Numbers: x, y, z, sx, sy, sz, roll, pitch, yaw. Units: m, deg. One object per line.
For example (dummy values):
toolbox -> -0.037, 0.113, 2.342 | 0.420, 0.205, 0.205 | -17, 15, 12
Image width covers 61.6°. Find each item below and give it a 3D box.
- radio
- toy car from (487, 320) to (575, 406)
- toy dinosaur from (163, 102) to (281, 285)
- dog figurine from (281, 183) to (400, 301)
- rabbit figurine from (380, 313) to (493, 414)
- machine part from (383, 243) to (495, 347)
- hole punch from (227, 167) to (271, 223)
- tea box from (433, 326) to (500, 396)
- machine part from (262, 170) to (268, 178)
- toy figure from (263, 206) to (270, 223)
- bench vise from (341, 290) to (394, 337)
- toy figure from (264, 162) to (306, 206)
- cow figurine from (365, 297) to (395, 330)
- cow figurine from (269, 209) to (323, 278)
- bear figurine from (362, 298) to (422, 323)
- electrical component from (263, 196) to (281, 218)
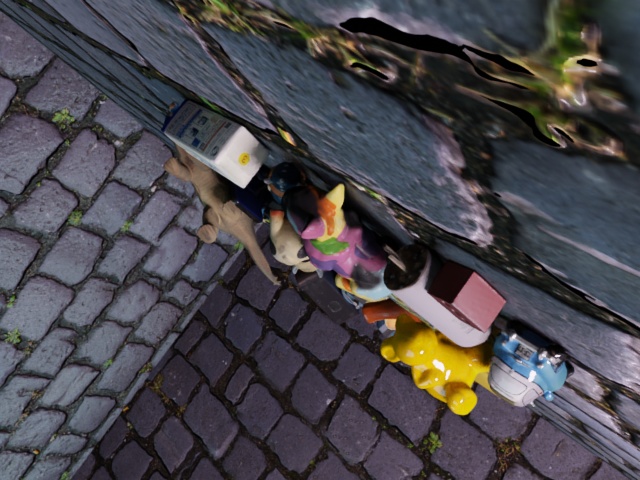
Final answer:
radio -> 0.015, 0.117, 1.422 | 0.229, 0.073, 0.131 | 47, -162, -39
toy car -> 0.292, 0.187, 0.773 | 0.109, 0.103, 0.161 | 33, 177, 30
toy dinosaur -> -0.204, -0.077, 1.162 | 0.199, 0.105, 0.470 | -78, -35, -72
dog figurine -> 0.035, -0.001, 0.781 | 0.192, 0.108, 0.219 | 36, 173, 16
rabbit figurine -> 0.173, 0.174, 0.855 | 0.173, 0.122, 0.163 | 36, 175, -40
machine part -> 0.169, 0.080, 0.753 | 0.243, 0.079, 0.079 | 40, 175, -29
hole punch -> -0.127, -0.115, 1.095 | 0.142, 0.092, 0.116 | 37, -154, -53
tea box -> 0.278, 0.194, 0.980 | 0.170, 0.068, 0.098 | 28, 144, 53
machine part -> -0.047, -0.081, 1.013 | 0.138, 0.039, 0.084 | 40, 169, -27
toy figure -> -0.117, -0.078, 1.332 | 0.089, 0.082, 0.180 | 34, 173, 5
bench vise -> 0.140, 0.130, 1.364 | 0.223, 0.128, 0.241 | 28, -160, -21
toy figure -> -0.053, -0.088, 0.843 | 0.154, 0.064, 0.058 | 98, 156, -80
cow figurine -> 0.138, 0.119, 1.200 | 0.167, 0.068, 0.098 | 56, -148, 7
cow figurine -> -0.031, 0.007, 0.959 | 0.086, 0.127, 0.195 | 7, -176, 14
bear figurine -> 0.190, 0.171, 1.105 | 0.132, 0.120, 0.195 | -8, 127, 32
electrical component -> -0.083, -0.072, 1.153 | 0.119, 0.075, 0.047 | 25, 168, 49
